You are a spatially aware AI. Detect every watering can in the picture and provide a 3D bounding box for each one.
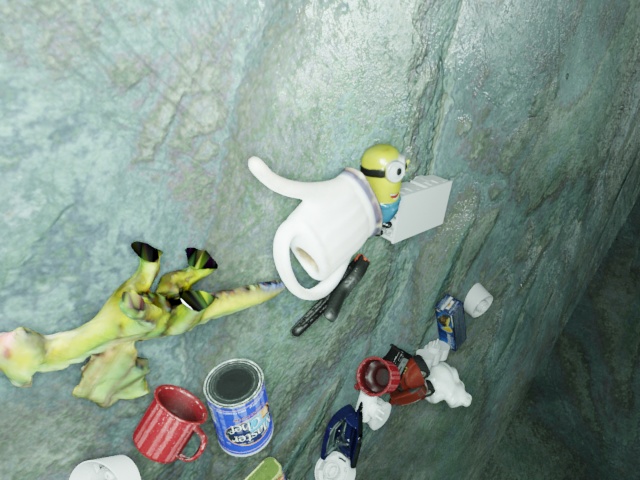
[{"bbox_3d":[0.003,-0.044,0.868,0.227,0.105,0.339,-42,139,-26],"label":"watering can"}]

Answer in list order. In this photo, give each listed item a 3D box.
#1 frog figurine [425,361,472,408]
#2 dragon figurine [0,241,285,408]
[{"bbox_3d":[0.373,0.441,1.543,0.139,0.161,0.120,-24,127,-38],"label":"frog figurine"},{"bbox_3d":[-0.239,0.136,0.732,0.408,0.124,0.240,15,117,-50],"label":"dragon figurine"}]
